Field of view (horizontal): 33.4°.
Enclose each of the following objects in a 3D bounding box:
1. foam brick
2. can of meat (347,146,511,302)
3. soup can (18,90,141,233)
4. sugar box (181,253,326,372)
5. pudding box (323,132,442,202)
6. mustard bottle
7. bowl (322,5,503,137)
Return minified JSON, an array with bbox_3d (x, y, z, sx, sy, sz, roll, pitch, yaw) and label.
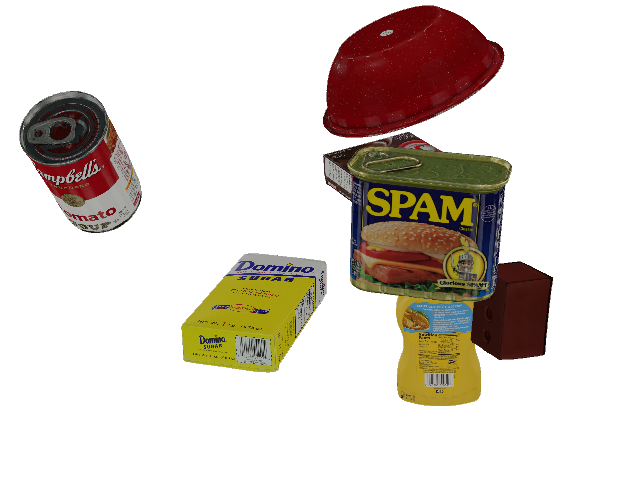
[{"bbox_3d":[0.175,0.064,0.985,0.051,0.078,0.053,-6,19,-24],"label":"foam brick"},{"bbox_3d":[0.068,-0.010,0.693,0.102,0.084,0.057,7,24,13],"label":"can of meat"},{"bbox_3d":[-0.186,-0.059,0.837,0.068,0.068,0.102,0,-30,8],"label":"soup can"},{"bbox_3d":[-0.060,0.066,1.046,0.093,0.048,0.176,6,26,14],"label":"sugar box"},{"bbox_3d":[0.073,-0.073,1.121,0.113,0.039,0.090,-19,32,-23],"label":"pudding box"},{"bbox_3d":[0.133,0.091,1.200,0.096,0.192,0.058,0,23,7],"label":"mustard bottle"},{"bbox_3d":[0.066,-0.149,0.884,0.162,0.055,0.162,-21,25,10],"label":"bowl"}]
